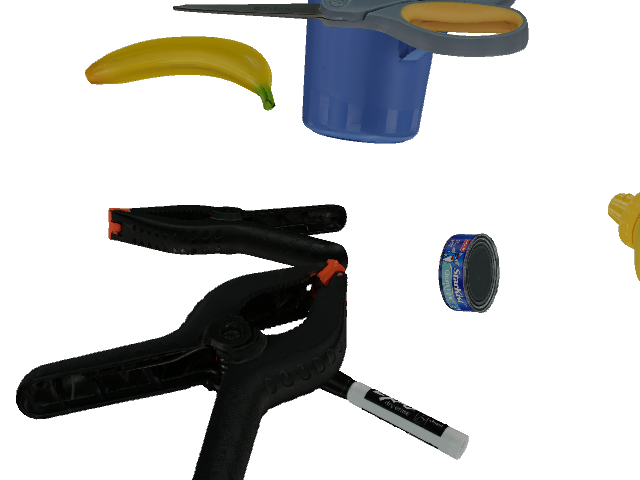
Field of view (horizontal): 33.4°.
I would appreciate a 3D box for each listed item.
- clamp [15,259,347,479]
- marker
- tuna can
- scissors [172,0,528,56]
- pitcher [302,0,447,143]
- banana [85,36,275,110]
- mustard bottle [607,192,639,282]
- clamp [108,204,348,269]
[{"bbox_3d":[-0.038,0.063,0.492,0.171,0.039,0.120,-28,51,-32],"label":"clamp"},{"bbox_3d":[0.050,0.123,0.774,0.121,0.020,0.020,25,11,25],"label":"marker"},{"bbox_3d":[0.161,0.035,1.158,0.034,0.086,0.086,2,1,34],"label":"tuna can"},{"bbox_3d":[0.025,-0.139,0.616,0.202,0.016,0.096,14,41,20],"label":"scissors"},{"bbox_3d":[0.054,-0.211,0.938,0.145,0.243,0.149,8,15,7],"label":"pitcher"},{"bbox_3d":[-0.126,-0.167,1.015,0.198,0.037,0.069,9,45,18],"label":"banana"},{"bbox_3d":[0.250,0.015,0.644,0.096,0.058,0.192,-23,35,-25],"label":"mustard bottle"},{"bbox_3d":[-0.073,-0.006,0.891,0.210,0.036,0.164,2,13,-6],"label":"clamp"}]
